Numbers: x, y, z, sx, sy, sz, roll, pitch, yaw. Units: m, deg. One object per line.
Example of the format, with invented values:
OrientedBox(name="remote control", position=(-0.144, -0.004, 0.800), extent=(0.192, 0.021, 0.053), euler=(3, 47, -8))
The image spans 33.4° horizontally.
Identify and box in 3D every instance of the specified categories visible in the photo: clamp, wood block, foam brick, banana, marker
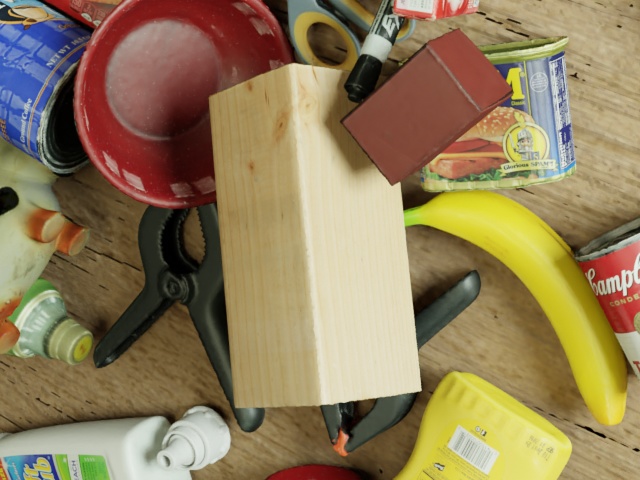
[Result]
OrientedBox(name="clamp", position=(0.031, 0.069, 0.763), extent=(0.120, 0.039, 0.172), euler=(33, 111, 25))
OrientedBox(name="clamp", position=(-0.113, 0.036, 0.836), extent=(0.165, 0.036, 0.210), euler=(10, 107, 27))
OrientedBox(name="wood block", position=(-0.005, 0.001, 0.691), extent=(0.090, 0.090, 0.206), euler=(-12, 82, 48))
OrientedBox(name="foam brick", position=(0.062, -0.078, 0.625), extent=(0.078, 0.052, 0.051), euler=(-39, 86, 35))
OrientedBox(name="banana", position=(0.138, 0.029, 0.689), extent=(0.198, 0.037, 0.070), euler=(45, 117, 9))
OrientedBox(name="marker", position=(0.044, -0.139, 0.666), extent=(0.020, 0.020, 0.121), euler=(17, 75, 25))

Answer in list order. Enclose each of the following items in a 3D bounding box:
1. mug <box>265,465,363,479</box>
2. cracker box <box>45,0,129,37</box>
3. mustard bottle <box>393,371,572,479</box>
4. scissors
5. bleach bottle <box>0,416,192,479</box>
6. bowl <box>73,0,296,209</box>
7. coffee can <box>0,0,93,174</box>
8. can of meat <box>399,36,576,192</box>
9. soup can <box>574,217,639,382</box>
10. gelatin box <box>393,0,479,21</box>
OrientedBox(name="mug", position=(0.007, 0.219, 0.797), extent=(0.117, 0.093, 0.081), euler=(-2, 100, -1))
OrientedBox(name="cracker box", position=(-0.152, -0.268, 0.750), extent=(0.164, 0.072, 0.214), euler=(32, 117, 18))
OrientedBox(name="mustard bottle", position=(0.083, 0.192, 0.721), extent=(0.096, 0.058, 0.192), euler=(33, 98, 29))
OrientedBox(name="scissors", position=(-0.032, -0.178, 0.708), extent=(0.202, 0.016, 0.096), euler=(30, 128, 0))
OrientedBox(name="bleach bottle", position=(-0.229, 0.215, 0.941), extent=(0.251, 0.068, 0.102), euler=(-13, 96, 34))
OrientedBox(name="bowl", position=(-0.099, -0.106, 0.742), extent=(0.055, 0.161, 0.162), euler=(37, 125, 55))
OrientedBox(name="coffee can", position=(-0.221, -0.126, 0.781), extent=(0.140, 0.102, 0.103), euler=(31, 117, 17))
OrientedBox(name="can of meat", position=(0.106, -0.078, 0.667), extent=(0.102, 0.057, 0.084), euler=(-1, 106, 31))
OrientedBox(name="soup can", position=(0.205, 0.039, 0.637), extent=(0.069, 0.068, 0.102), euler=(-27, 91, 33))
OrientedBox(name="gelatin box", position=(0.076, -0.179, 0.643), extent=(0.030, 0.073, 0.089), euler=(14, 110, 25))
